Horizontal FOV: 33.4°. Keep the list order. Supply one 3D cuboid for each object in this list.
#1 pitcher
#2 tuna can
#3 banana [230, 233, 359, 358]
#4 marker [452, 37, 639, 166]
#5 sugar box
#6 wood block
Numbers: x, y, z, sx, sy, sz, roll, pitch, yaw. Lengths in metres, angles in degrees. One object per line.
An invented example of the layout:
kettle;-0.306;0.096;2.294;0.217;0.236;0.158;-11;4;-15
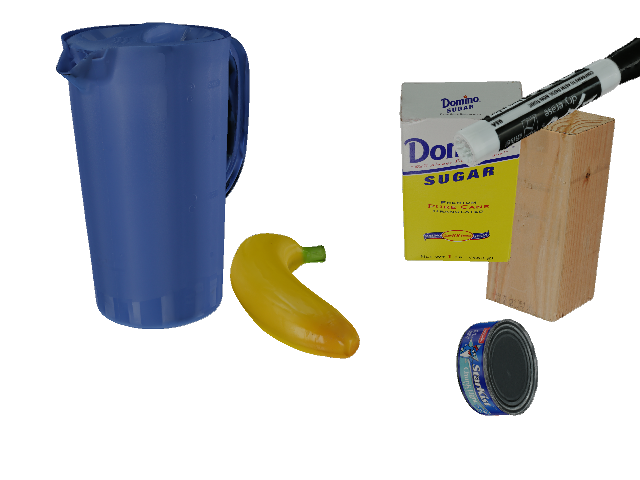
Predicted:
pitcher;-0.130;-0.058;0.889;0.149;0.243;0.145;-2;19;-5
tuna can;0.159;0.115;0.961;0.034;0.086;0.085;-11;-7;42
banana;-0.022;0.027;0.669;0.069;0.037;0.198;-4;17;-4
marker;0.120;-0.071;0.534;0.121;0.020;0.020;-28;8;-16
sugar box;0.112;-0.051;0.861;0.093;0.048;0.176;0;-36;7
wood block;0.245;-0.031;1.143;0.090;0.206;0.090;20;28;38
